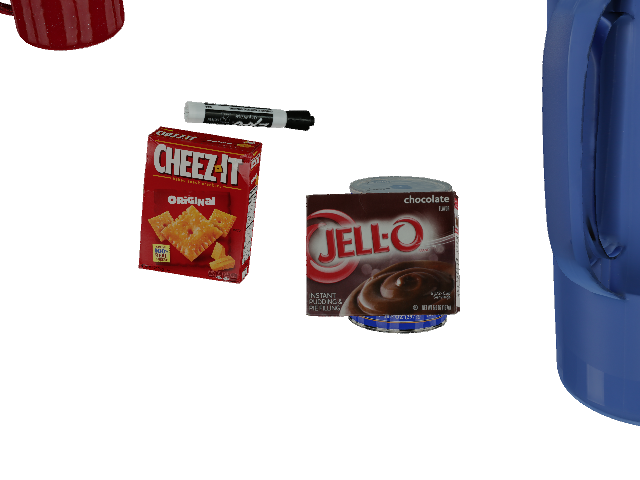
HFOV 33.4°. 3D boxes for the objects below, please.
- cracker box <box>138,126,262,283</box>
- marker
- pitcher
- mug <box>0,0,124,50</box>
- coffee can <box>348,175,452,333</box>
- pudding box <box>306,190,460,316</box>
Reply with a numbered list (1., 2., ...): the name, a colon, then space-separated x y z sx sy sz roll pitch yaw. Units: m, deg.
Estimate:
1. cracker box: -0.184 -0.052 1.620 0.164 0.214 0.072 10 19 6
2. marker: -0.063 -0.113 0.975 0.121 0.020 0.020 2 -1 -20
3. pitcher: 0.169 -0.030 0.527 0.149 0.243 0.145 -4 21 -1
4. mug: -0.202 -0.193 0.788 0.117 0.081 0.093 -1 36 1
5. coffee can: 0.080 0.012 1.085 0.103 0.140 0.103 0 14 0
6. pudding box: 0.046 0.011 0.787 0.113 0.090 0.039 -1 -4 10
